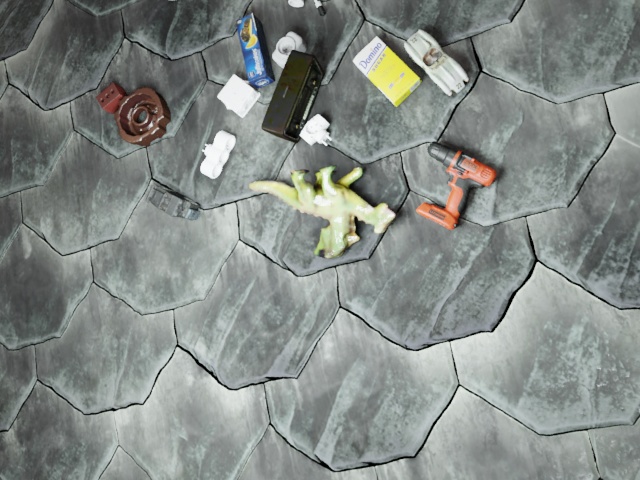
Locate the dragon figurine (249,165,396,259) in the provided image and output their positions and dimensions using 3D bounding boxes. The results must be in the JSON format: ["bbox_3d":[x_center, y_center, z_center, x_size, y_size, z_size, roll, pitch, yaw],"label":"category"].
[{"bbox_3d":[0.004,-0.069,1.366,0.409,0.122,0.243,-7,90,25],"label":"dragon figurine"}]
